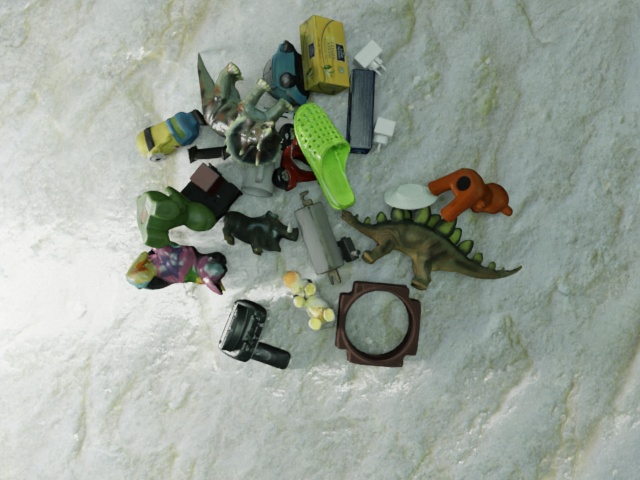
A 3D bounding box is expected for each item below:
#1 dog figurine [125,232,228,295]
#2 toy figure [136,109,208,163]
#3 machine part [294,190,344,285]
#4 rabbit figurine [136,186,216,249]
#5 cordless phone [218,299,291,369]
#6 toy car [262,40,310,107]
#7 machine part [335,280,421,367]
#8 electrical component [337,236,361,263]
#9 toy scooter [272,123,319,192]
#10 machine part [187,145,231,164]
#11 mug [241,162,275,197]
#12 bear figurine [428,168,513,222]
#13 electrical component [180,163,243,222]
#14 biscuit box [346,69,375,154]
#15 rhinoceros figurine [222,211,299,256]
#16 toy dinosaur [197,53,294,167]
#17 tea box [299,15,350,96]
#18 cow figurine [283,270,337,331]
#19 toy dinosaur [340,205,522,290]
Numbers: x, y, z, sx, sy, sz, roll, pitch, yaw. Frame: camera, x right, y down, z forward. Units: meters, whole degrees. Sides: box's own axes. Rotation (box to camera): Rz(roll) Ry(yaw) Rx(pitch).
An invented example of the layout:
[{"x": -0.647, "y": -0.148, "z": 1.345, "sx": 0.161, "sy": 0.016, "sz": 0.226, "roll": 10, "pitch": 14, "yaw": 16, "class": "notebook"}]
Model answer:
[{"x": -0.334, "y": 0.082, "z": 1.306, "sx": 0.219, "sy": 0.108, "sz": 0.191, "roll": 37, "pitch": 87, "yaw": -3, "class": "dog figurine"}, {"x": -0.367, "y": -0.262, "z": 1.327, "sx": 0.180, "sy": 0.082, "sz": 0.089, "roll": -34, "pitch": 70, "yaw": 5, "class": "toy figure"}, {"x": -0.003, "y": -0.004, "z": 1.330, "sx": 0.079, "sy": 0.079, "sz": 0.243, "roll": -21, "pitch": 90, "yaw": -2, "class": "machine part"}, {"x": -0.333, "y": -0.053, "z": 1.252, "sx": 0.170, "sy": 0.159, "sz": 0.121, "roll": 6, "pitch": 111, "yaw": -37, "class": "rabbit figurine"}, {"x": -0.146, "y": 0.239, "z": 1.329, "sx": 0.184, "sy": 0.089, "sz": 0.146, "roll": 22, "pitch": 88, "yaw": -12, "class": "cordless phone"}, {"x": -0.092, "y": -0.402, "z": 1.328, "sx": 0.103, "sy": 0.109, "sz": 0.161, "roll": -10, "pitch": 80, "yaw": 21, "class": "toy car"}, {"x": 0.142, "y": 0.205, "z": 1.323, "sx": 0.202, "sy": 0.087, "sz": 0.201, "roll": 6, "pitch": 89, "yaw": 0, "class": "machine part"}, {"x": 0.069, "y": 0.022, "z": 1.322, "sx": 0.021, "sy": 0.094, "sz": 0.063, "roll": -24, "pitch": 91, "yaw": -22, "class": "electrical component"}, {"x": -0.044, "y": -0.196, "z": 1.328, "sx": 0.135, "sy": 0.075, "sz": 0.184, "roll": 15, "pitch": 68, "yaw": -23, "class": "toy scooter"}, {"x": -0.258, "y": -0.218, "z": 1.336, "sx": 0.139, "sy": 0.084, "sz": 0.039, "roll": -5, "pitch": 119, "yaw": 7, "class": "machine part"}, {"x": -0.148, "y": -0.170, "z": 1.320, "sx": 0.081, "sy": 0.109, "sz": 0.107, "roll": 8, "pitch": 76, "yaw": -1, "class": "mug"}, {"x": 0.373, "y": -0.101, "z": 1.306, "sx": 0.132, "sy": 0.195, "sz": 0.120, "roll": -34, "pitch": 59, "yaw": 27, "class": "bear figurine"}, {"x": -0.276, "y": -0.106, "z": 1.335, "sx": 0.115, "sy": 0.058, "sz": 0.134, "roll": 42, "pitch": 88, "yaw": 2, "class": "electrical component"}, {"x": 0.101, "y": -0.319, "z": 1.348, "sx": 0.063, "sy": 0.059, "sz": 0.202, "roll": 3, "pitch": 88, "yaw": -3, "class": "biscuit box"}, {"x": -0.149, "y": -0.020, "z": 1.333, "sx": 0.190, "sy": 0.073, "sz": 0.112, "roll": 13, "pitch": 77, "yaw": 1, "class": "rhinoceros figurine"}, {"x": -0.208, "y": -0.304, "z": 1.279, "sx": 0.405, "sy": 0.131, "sz": 0.192, "roll": 34, "pitch": 88, "yaw": 34, "class": "toy dinosaur"}, {"x": 0.010, "y": -0.451, "z": 1.322, "sx": 0.098, "sy": 0.068, "sz": 0.169, "roll": -4, "pitch": 84, "yaw": -37, "class": "tea box"}, {"x": -0.022, "y": 0.147, "z": 1.326, "sx": 0.068, "sy": 0.098, "sz": 0.167, "roll": -39, "pitch": 71, "yaw": 4, "class": "cow figurine"}, {"x": 0.268, "y": 0.022, "z": 1.323, "sx": 0.471, "sy": 0.105, "sz": 0.198, "roll": 26, "pitch": 84, "yaw": -6, "class": "toy dinosaur"}]
